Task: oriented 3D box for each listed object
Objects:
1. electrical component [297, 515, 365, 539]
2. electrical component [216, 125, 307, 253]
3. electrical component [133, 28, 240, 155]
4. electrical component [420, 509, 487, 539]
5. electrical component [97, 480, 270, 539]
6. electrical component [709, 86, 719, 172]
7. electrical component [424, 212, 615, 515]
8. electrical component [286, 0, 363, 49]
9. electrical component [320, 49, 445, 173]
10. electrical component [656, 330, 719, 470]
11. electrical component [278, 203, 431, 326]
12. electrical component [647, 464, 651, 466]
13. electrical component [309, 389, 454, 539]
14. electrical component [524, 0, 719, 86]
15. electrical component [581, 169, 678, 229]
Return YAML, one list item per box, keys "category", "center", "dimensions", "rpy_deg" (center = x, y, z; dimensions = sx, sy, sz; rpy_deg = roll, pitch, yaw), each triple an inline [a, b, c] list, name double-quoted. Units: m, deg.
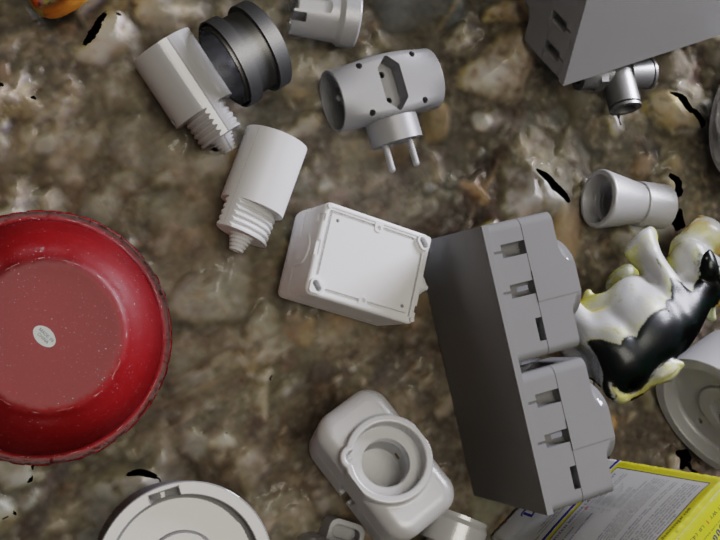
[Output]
- category: "electrical component"
  center: [-0.015, 0.204, 0.703]
  dimensions: [0.058, 0.057, 0.078]
  rpy_deg: [22, 79, -17]
- category: "electrical component"
  center: [-0.068, -0.050, 0.711]
  dimensions: [0.043, 0.043, 0.081]
  rpy_deg: [22, 79, -17]
- category: "electrical component"
  center: [-0.107, -0.112, 0.703]
  dimensions: [0.043, 0.043, 0.081]
  rpy_deg: [-36, 98, -19]
- category: "electrical component"
  center: [0.059, 0.194, 0.736]
  dimensions: [0.045, 0.045, 0.055]
  rpy_deg: [25, 77, -16]
- category: "electrical component"
  center: [-0.114, 0.182, 0.667]
  dimensions: [0.108, 0.060, 0.108]
  rpy_deg: [2, 85, -19]
- category: "electrical component"
  center: [0.309, -0.116, 0.820]
  dimensions: [0.060, 0.108, 0.108]
  rpy_deg: [7, 83, -13]
- category: "electrical component"
  center: [0.106, 0.061, 0.732]
  dimensions: [0.060, 0.105, 0.186]
  rpy_deg: [-13, 90, -20]
- category: "electrical component"
  center: [-0.025, -0.175, 0.740]
  dimensions: [0.046, 0.040, 0.040]
  rpy_deg: [6, 84, -13]
- category: "electrical component"
  center: [0.020, -0.108, 0.748]
  dimensions: [0.077, 0.043, 0.079]
  rpy_deg: [-17, 91, -20]
- category: "electrical component"
  center: [0.281, 0.094, 0.793]
  dimensions: [0.060, 0.108, 0.108]
  rpy_deg: [-35, 98, -25]
- category: "electrical component"
  center: [0.000, 0.000, 0.726]
  dimensions: [0.096, 0.061, 0.061]
  rpy_deg: [18, 78, -24]
- category: "electrical component"
  center: [0.227, 0.182, 0.798]
  dimensions: [0.077, 0.043, 0.079]
  rpy_deg: [-35, 97, -18]
- category: "electrical component"
  center: [0.014, 0.129, 0.703]
  dimensions: [0.054, 0.059, 0.095]
  rpy_deg: [-35, 78, -20]
- category: "electrical component"
  center: [0.202, -0.207, 0.791]
  dimensions: [0.150, 0.089, 0.061]
  rpy_deg: [-20, 55, -20]
- category: "electrical component"
  center: [0.206, -0.050, 0.811]
  dimensions: [0.065, 0.044, 0.044]
  rpy_deg: [5, 84, -24]
